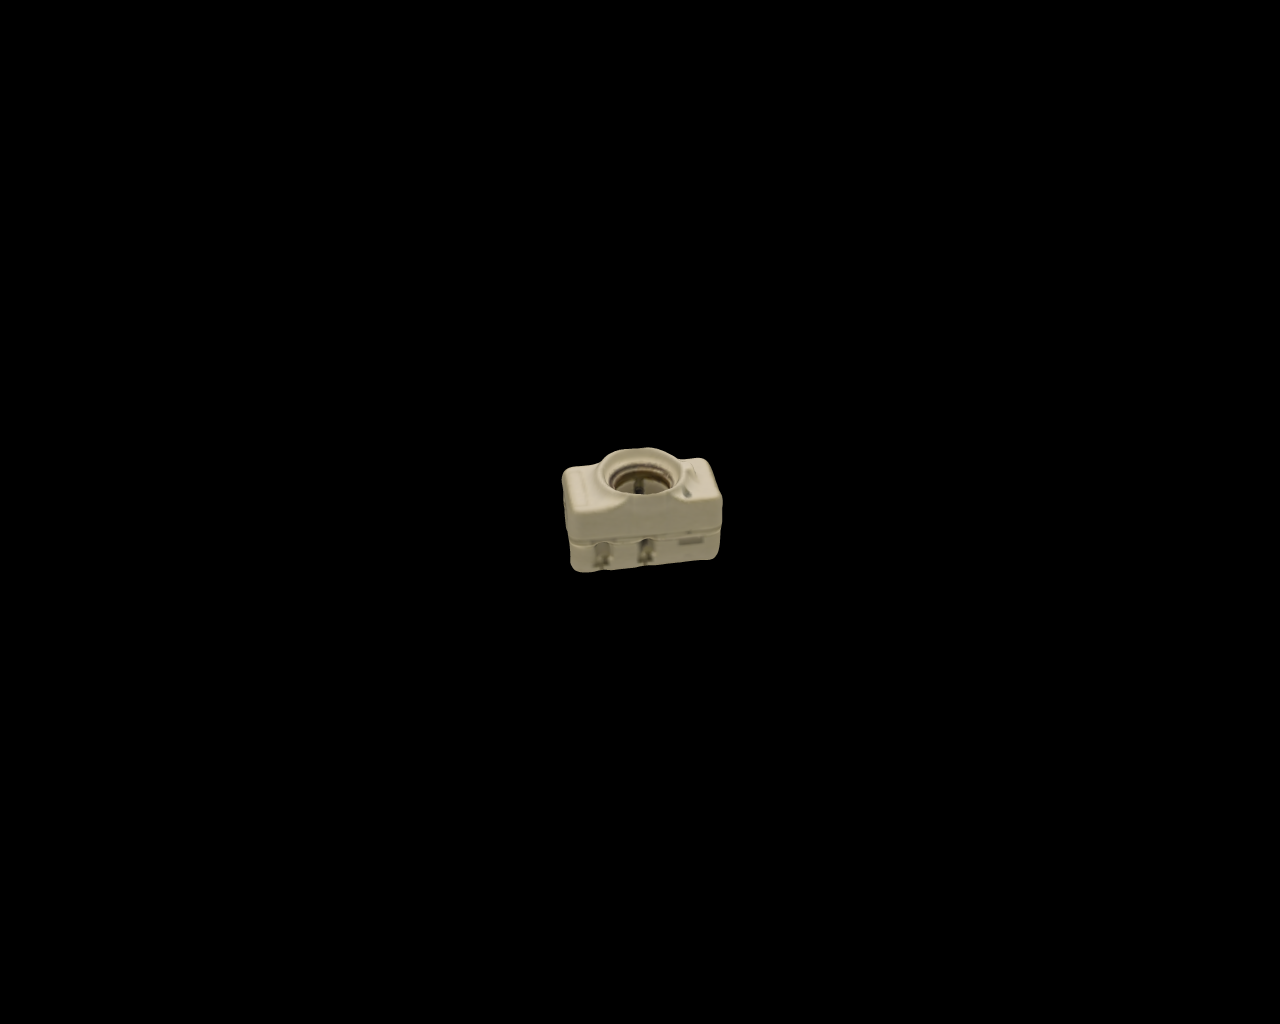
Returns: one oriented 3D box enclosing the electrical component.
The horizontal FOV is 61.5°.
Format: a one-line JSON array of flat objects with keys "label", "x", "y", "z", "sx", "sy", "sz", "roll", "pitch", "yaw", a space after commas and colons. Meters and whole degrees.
[{"label": "electrical component", "x": 0.001, "y": -0.003, "z": 0.650, "sx": 0.089, "sy": 0.055, "sz": 0.050, "roll": -5, "pitch": 36, "yaw": -7}]
